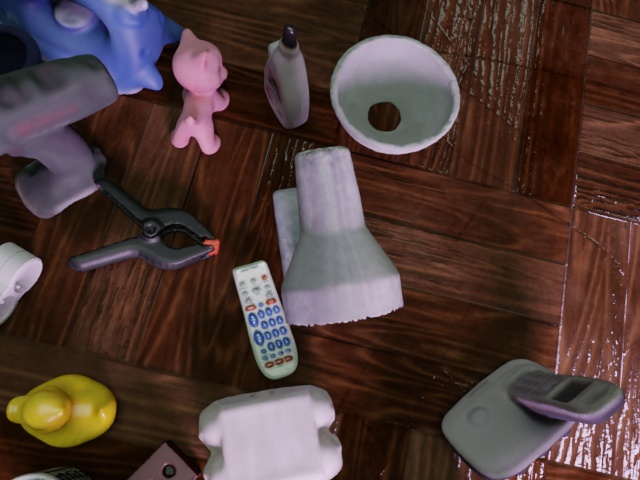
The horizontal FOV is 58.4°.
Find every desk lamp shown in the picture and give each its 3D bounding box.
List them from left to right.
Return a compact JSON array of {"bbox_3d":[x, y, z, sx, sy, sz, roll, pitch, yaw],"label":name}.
[{"bbox_3d":[0.006,0.002,0.619,0.118,0.213,0.203,-9,75,-8],"label":"desk lamp"}]

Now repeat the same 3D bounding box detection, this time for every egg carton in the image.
[{"bbox_3d":[-0.054,0.218,0.625,0.150,0.069,0.107,-9,75,-8],"label":"egg carton"}]

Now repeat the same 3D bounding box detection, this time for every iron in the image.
[{"bbox_3d":[-0.309,-0.283,0.708,0.258,0.141,0.119,17,73,-1],"label":"iron"}]

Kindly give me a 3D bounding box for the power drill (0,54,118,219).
[{"bbox_3d":[-0.318,-0.101,0.619,0.230,0.208,0.075,-36,80,-14],"label":"power drill"}]

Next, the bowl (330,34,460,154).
[{"bbox_3d":[0.093,-0.179,0.754,0.167,0.074,0.167,2,74,-5],"label":"bowl"}]

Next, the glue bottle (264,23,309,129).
[{"bbox_3d":[-0.040,-0.206,0.697,0.037,0.173,0.078,-28,78,-13],"label":"glue bottle"}]

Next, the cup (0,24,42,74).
[{"bbox_3d":[-0.368,-0.189,0.699,0.092,0.095,0.117,-37,80,-14],"label":"cup"}]

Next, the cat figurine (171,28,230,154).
[{"bbox_3d":[-0.151,-0.188,0.709,0.067,0.117,0.128,7,73,-3],"label":"cat figurine"}]

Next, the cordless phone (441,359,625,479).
[{"bbox_3d":[0.220,0.189,0.602,0.148,0.185,0.094,-37,80,-14],"label":"cordless phone"}]

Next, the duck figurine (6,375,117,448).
[{"bbox_3d":[-0.274,0.180,0.605,0.104,0.086,0.077,3,73,-5],"label":"duck figurine"}]
